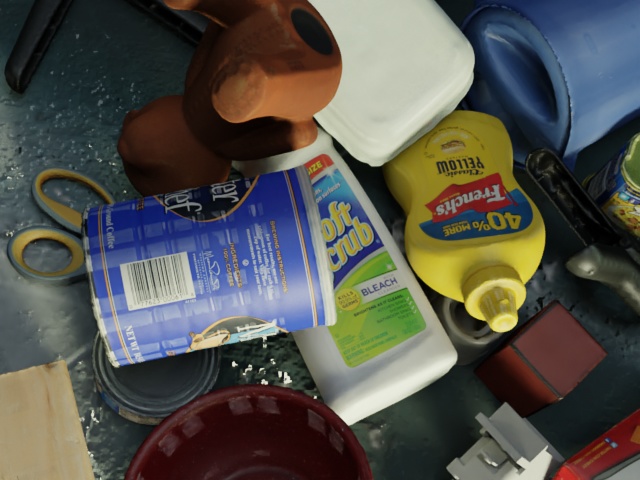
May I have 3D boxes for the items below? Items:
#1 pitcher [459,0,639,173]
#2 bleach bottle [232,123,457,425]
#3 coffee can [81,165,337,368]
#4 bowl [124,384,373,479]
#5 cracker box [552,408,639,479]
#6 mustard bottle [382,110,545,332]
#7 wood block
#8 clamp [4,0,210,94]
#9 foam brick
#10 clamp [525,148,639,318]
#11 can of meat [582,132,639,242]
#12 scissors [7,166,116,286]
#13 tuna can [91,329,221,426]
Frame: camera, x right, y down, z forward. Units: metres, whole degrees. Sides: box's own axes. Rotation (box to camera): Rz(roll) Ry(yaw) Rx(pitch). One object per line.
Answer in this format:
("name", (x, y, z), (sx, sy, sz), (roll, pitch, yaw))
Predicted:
("pitcher", (0.232, -0.167, 0.839), (0.242, 0.149, 0.145), (-26, 53, -23))
("bleach bottle", (-0.005, 0.001, 0.763), (0.102, 0.068, 0.251), (-23, 72, -18))
("coffee can", (-0.068, 0.016, 0.668), (0.140, 0.103, 0.103), (-11, 70, -4))
("bowl", (-0.043, 0.174, 0.670), (0.162, 0.055, 0.162), (-5, 55, 7))
("cracker box", (0.279, 0.201, 0.702), (0.164, 0.072, 0.214), (-28, 62, -25))
("mustard bottle", (0.105, -0.012, 0.751), (0.096, 0.058, 0.191), (-7, 45, -4))
("wood block", (-0.170, 0.190, 0.636), (0.090, 0.091, 0.206), (-13, 71, -17))
("clamp", (-0.170, -0.214, 0.830), (0.164, 0.036, 0.210), (-7, 70, -14))
("foam brick", (0.153, 0.086, 0.750), (0.053, 0.078, 0.051), (-40, 81, -21))
("clamp", (0.209, 0.003, 0.778), (0.171, 0.039, 0.120), (33, 36, -43))
("can of meat", (0.259, -0.030, 0.814), (0.102, 0.084, 0.057), (24, 66, -1))
("scissors", (-0.133, 0.025, 0.751), (0.202, 0.016, 0.096), (38, 68, 6))
("tuna can", (-0.111, 0.081, 0.722), (0.086, 0.034, 0.086), (4, 68, -9))
